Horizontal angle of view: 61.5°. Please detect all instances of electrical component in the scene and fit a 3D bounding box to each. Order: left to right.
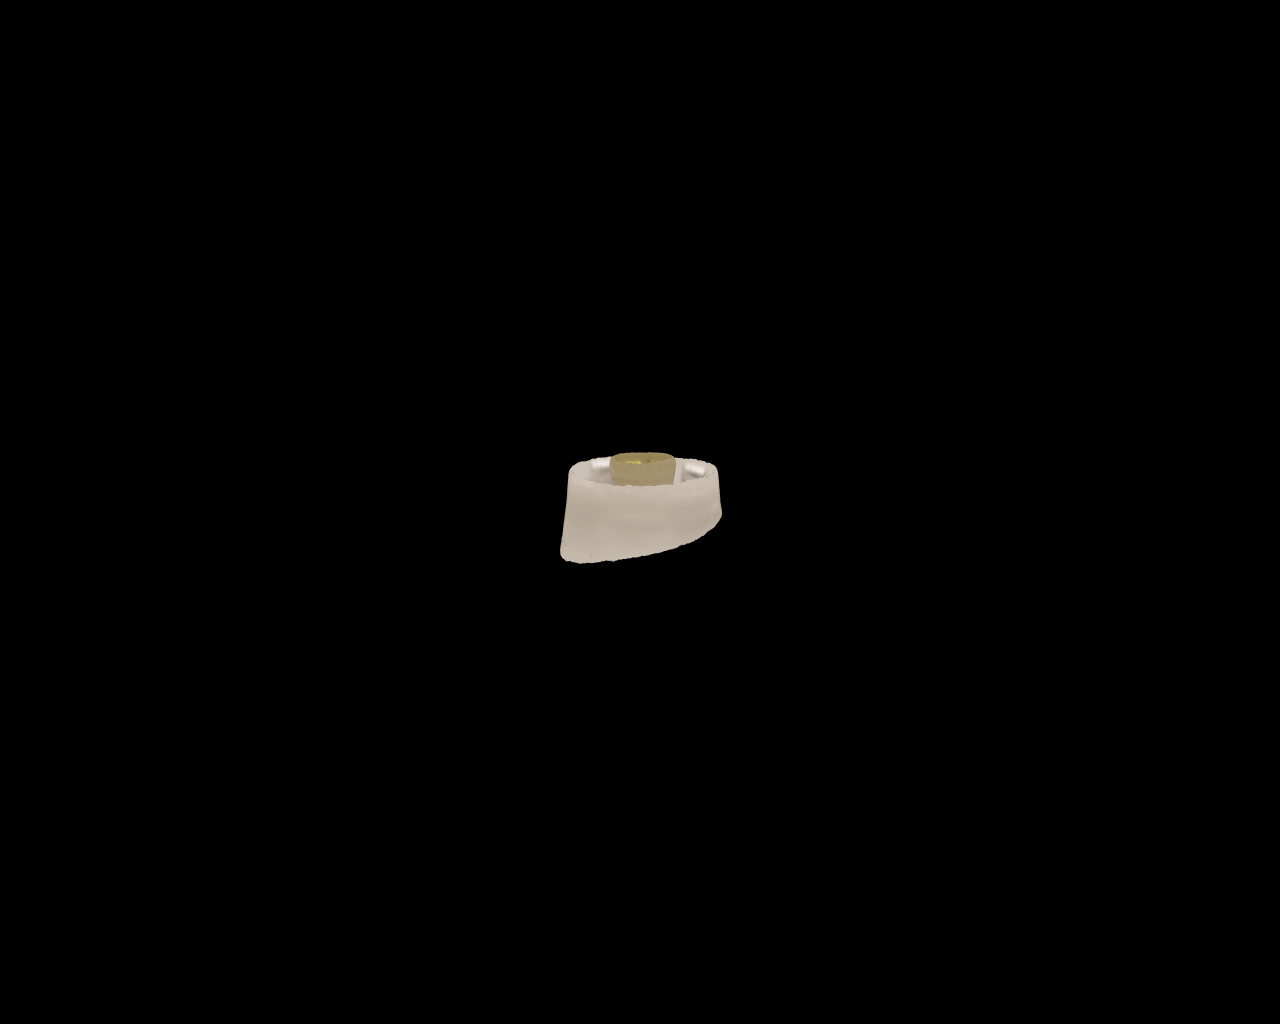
[{"bbox_3d":[0.001,-0.003,0.650,0.099,0.064,0.099,0,14,0],"label":"electrical component"}]
